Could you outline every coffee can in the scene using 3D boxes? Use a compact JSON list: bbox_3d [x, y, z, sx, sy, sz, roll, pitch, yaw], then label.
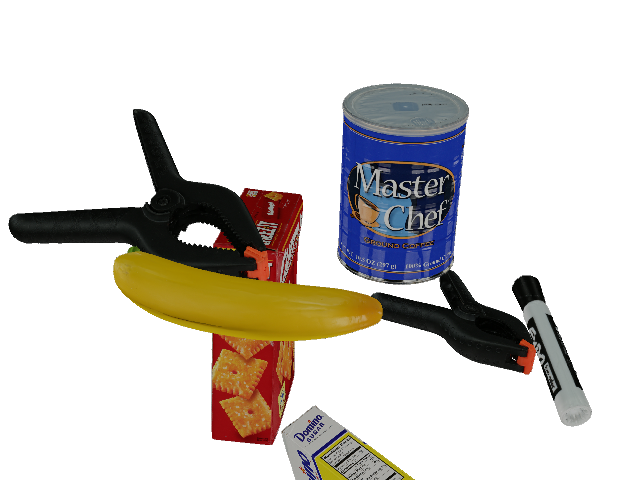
[{"bbox_3d":[0.067,-0.049,0.897,0.103,0.140,0.103,1,28,-1],"label":"coffee can"}]

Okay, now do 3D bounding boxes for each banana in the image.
[{"bbox_3d":[-0.061,0.033,0.681,0.198,0.037,0.069,13,33,24],"label":"banana"}]

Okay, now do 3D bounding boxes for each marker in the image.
[{"bbox_3d":[0.143,0.065,0.670,0.020,0.020,0.121,0,39,-8],"label":"marker"}]

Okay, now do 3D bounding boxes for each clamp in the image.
[{"bbox_3d":[0.145,0.076,1.046,0.172,0.039,0.120,27,38,32],"label":"clamp"},{"bbox_3d":[-0.124,-0.029,0.866,0.210,0.164,0.036,21,-35,20],"label":"clamp"}]

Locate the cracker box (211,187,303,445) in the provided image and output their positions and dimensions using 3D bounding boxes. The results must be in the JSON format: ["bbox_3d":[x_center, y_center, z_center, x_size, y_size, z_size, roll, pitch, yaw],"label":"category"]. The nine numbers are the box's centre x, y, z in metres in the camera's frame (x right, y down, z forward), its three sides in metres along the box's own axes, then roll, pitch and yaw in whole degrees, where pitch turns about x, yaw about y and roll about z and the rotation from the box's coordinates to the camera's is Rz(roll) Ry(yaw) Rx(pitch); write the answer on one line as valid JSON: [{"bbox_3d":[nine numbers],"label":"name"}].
[{"bbox_3d":[-0.063,0.074,1.091,0.072,0.214,0.164,6,22,5],"label":"cracker box"}]

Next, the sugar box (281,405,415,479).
[{"bbox_3d":[0.045,0.212,0.842,0.048,0.093,0.176,-36,41,-27],"label":"sugar box"}]
